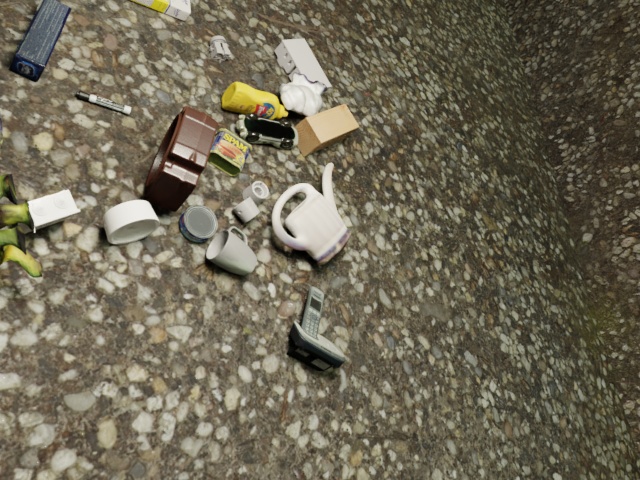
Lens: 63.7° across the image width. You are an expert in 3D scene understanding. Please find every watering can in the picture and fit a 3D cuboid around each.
[{"bbox_3d":[0.004,-0.072,1.428,0.102,0.223,0.354,-32,10,45],"label":"watering can"}]

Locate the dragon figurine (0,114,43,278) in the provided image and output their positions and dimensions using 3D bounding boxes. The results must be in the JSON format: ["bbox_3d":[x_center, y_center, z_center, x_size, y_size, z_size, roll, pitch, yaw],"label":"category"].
[{"bbox_3d":[-0.606,-0.023,0.840,0.243,0.411,0.121,-14,-2,-12],"label":"dragon figurine"}]

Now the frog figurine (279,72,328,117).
[{"bbox_3d":[-0.066,-0.419,1.550,0.136,0.163,0.121,40,-42,-13],"label":"frog figurine"}]
